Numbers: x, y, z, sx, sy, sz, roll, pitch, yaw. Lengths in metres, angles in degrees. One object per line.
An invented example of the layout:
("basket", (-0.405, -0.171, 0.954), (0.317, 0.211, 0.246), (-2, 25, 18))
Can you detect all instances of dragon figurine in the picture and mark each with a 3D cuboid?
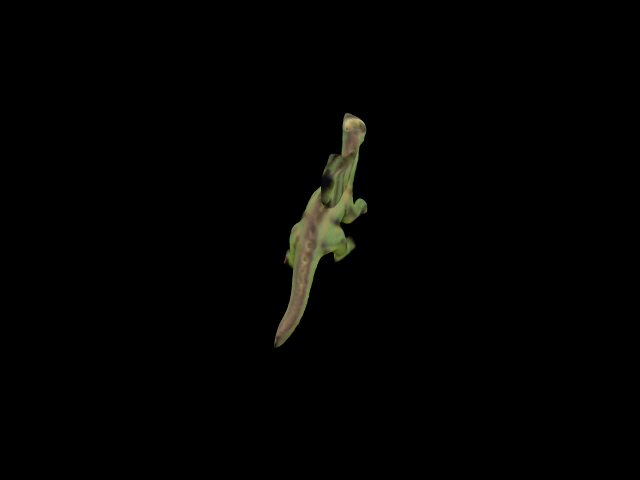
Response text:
("dragon figurine", (0.003, -0.043, 0.850), (0.122, 0.419, 0.237), (15, -31, 9))
